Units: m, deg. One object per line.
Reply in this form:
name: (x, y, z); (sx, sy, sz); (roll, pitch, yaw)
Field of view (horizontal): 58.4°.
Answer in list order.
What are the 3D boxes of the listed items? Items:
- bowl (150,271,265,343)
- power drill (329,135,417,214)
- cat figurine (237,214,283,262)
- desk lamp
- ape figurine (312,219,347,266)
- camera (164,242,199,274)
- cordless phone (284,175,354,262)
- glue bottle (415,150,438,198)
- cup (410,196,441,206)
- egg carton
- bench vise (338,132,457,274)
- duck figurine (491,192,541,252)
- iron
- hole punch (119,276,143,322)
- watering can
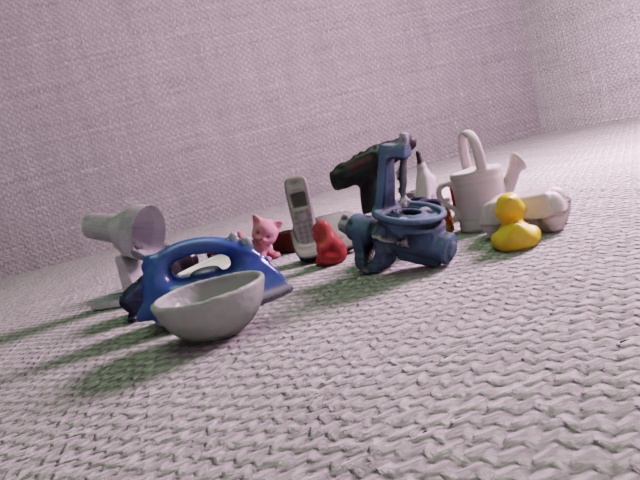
bowl: (-0.152, 0.103, 0.826); (0.167, 0.075, 0.167); (-14, 9, 2)
power drill: (0.147, -0.134, 1.419); (0.229, 0.208, 0.075); (-14, 9, 1)
cat figurine: (-0.146, -0.005, 1.372); (0.127, 0.118, 0.067); (-9, 10, 32)
desk lamp: (-0.431, 0.033, 1.262); (0.202, 0.213, 0.118); (-10, 9, 23)
ape figurine: (0.010, 0.004, 1.143); (0.076, 0.092, 0.078); (-10, 10, 24)
camera: (-0.371, 0.053, 1.418); (0.137, 0.101, 0.142); (-19, 10, -29)
cordless phone: (0.002, -0.055, 1.225); (0.147, 0.185, 0.094); (-14, 9, 0)
glue bottle: (0.232, -0.110, 1.248); (0.037, 0.173, 0.078); (-6, 12, 41)
cup: (0.178, -0.028, 1.070); (0.117, 0.095, 0.092); (-9, 10, 32)
egg carton: (0.355, -0.048, 0.995); (0.150, 0.069, 0.107); (-9, 10, 31)
bench vise: (0.106, -0.055, 0.938); (0.207, 0.220, 0.122); (-10, 9, 23)
duck figurine: (0.307, -0.032, 0.915); (0.077, 0.086, 0.105); (-12, 9, 13)
iron: (-0.186, 0.054, 0.970); (0.258, 0.141, 0.118); (-15, 9, -8)
hole punch: (-0.338, 0.098, 1.105); (0.101, 0.091, 0.108); (-17, 9, -16)
watering can: (0.312, -0.121, 1.118); (0.173, 0.194, 0.100); (-18, 9, -22)
